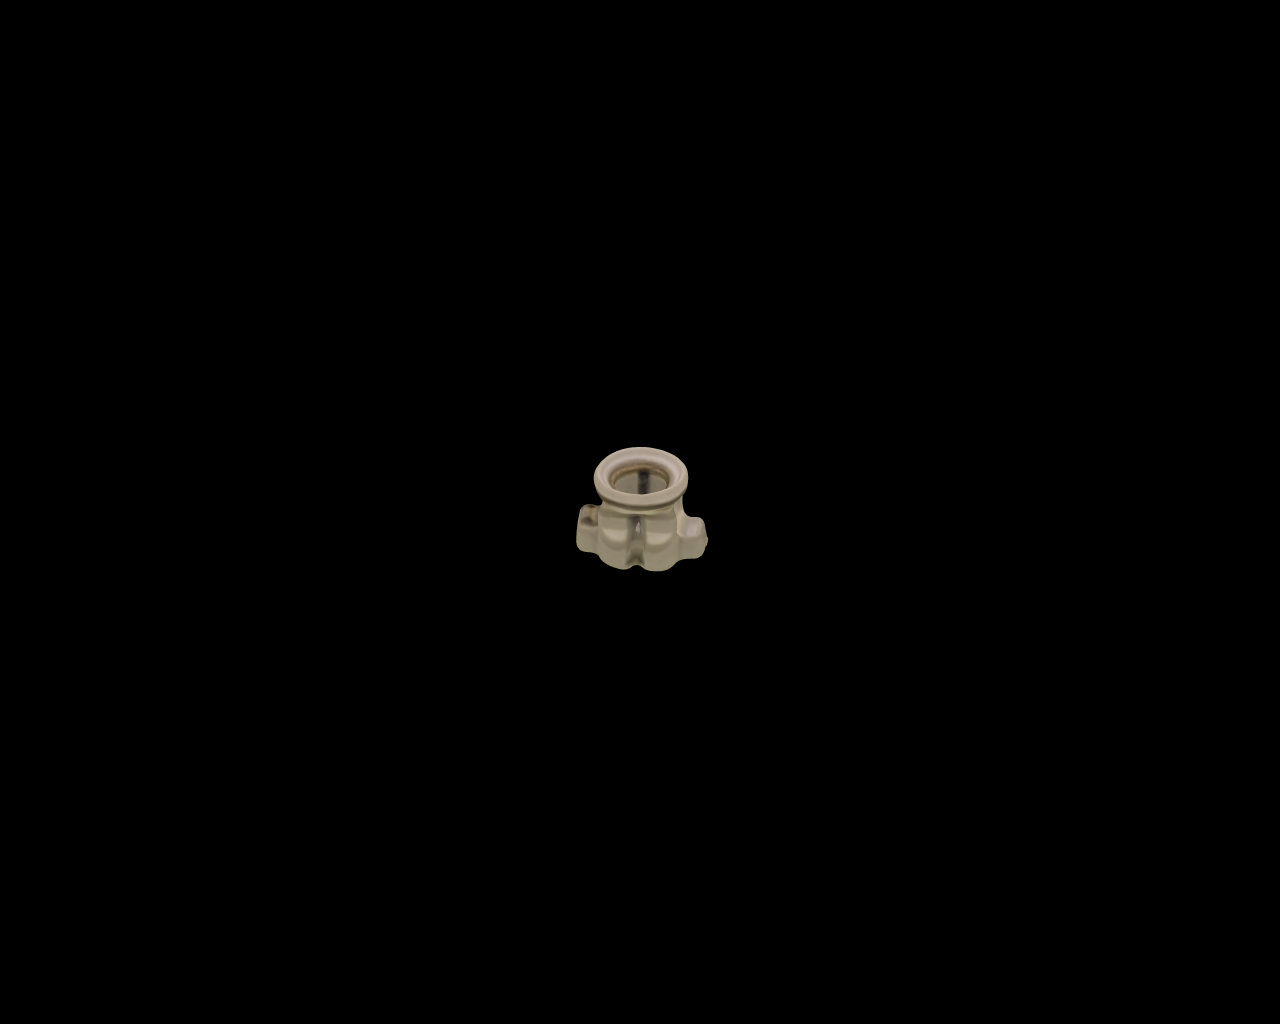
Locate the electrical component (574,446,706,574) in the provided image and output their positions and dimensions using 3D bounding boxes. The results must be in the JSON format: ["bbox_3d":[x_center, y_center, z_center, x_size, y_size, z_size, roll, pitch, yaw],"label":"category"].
[{"bbox_3d":[0.001,-0.003,0.650,0.078,0.056,0.058,5,36,7],"label":"electrical component"}]
